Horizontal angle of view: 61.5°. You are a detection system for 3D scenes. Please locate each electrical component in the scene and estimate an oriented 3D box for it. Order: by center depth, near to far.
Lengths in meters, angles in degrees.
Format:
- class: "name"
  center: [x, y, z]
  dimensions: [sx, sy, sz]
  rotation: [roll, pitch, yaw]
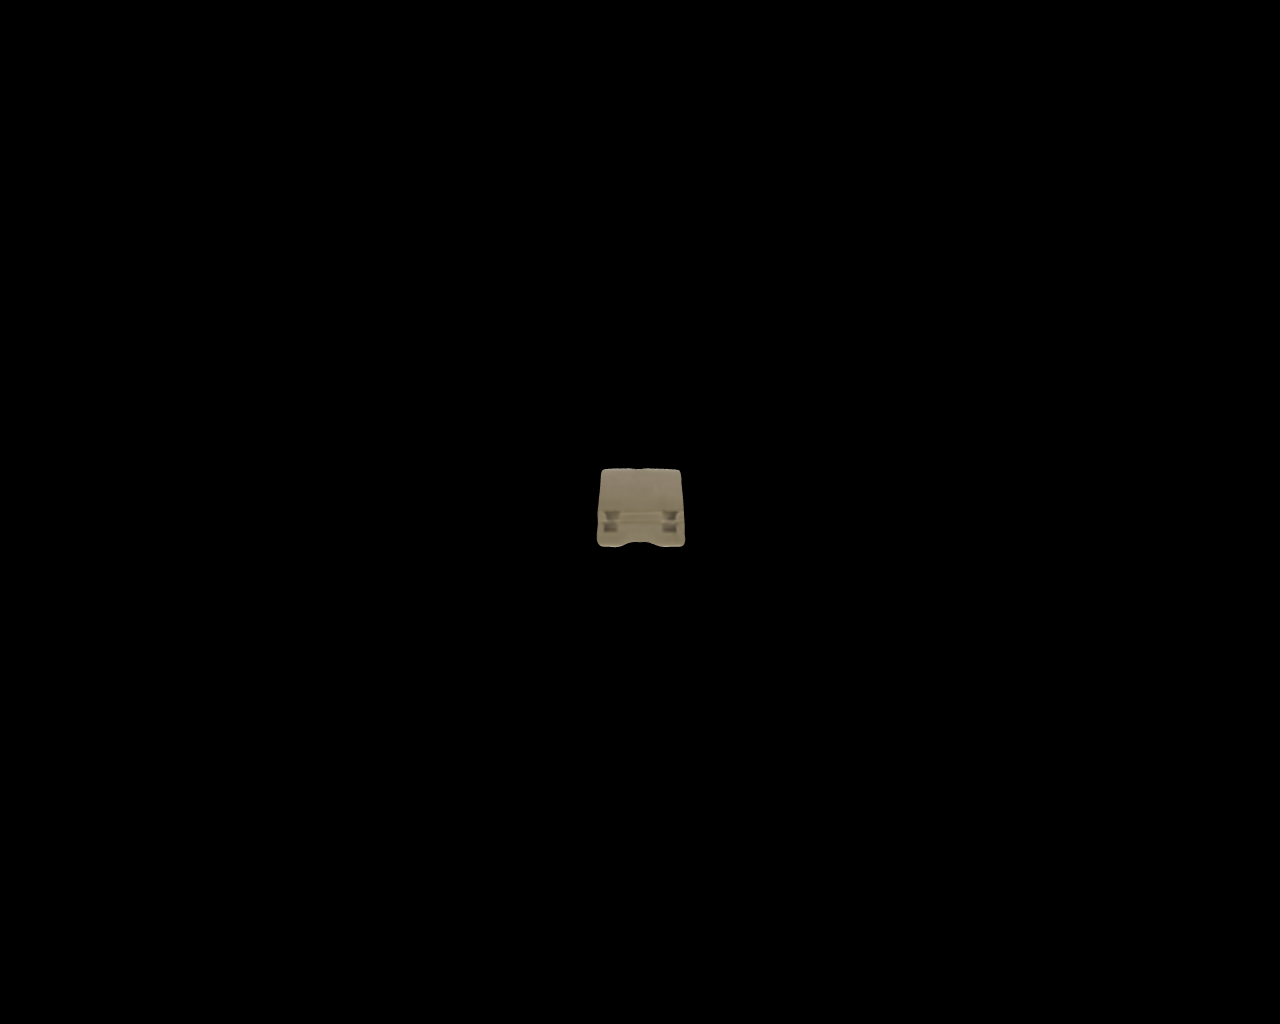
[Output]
- class: "electrical component"
  center: [0.001, -0.003, 0.650]
  dimensions: [0.055, 0.047, 0.055]
  rotation: [0, 0, 0]
